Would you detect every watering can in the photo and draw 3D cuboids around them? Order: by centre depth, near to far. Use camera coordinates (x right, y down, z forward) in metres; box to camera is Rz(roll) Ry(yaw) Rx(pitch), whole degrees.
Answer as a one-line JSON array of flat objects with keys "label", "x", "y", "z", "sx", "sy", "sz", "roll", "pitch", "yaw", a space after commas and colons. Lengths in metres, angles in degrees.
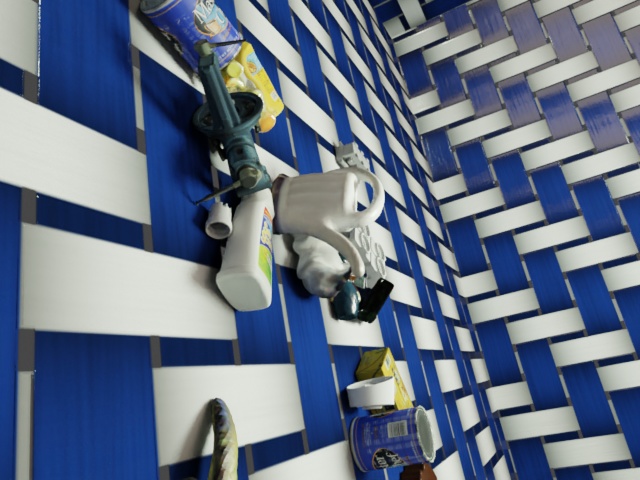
[{"label": "watering can", "x": 0.003, "y": -0.048, "z": 0.950, "sx": 0.356, "sy": 0.224, "sz": 0.102, "roll": -74, "pitch": 158, "yaw": -55}]

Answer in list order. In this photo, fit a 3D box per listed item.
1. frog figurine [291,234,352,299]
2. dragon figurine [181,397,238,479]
[{"label": "frog figurine", "x": -0.010, "y": 0.038, "z": 1.041, "sx": 0.160, "sy": 0.120, "sz": 0.140, "roll": 35, "pitch": 32, "yaw": 6}, {"label": "dragon figurine", "x": -0.098, "y": 0.379, "z": 0.527, "sx": 0.416, "sy": 0.122, "sz": 0.239, "roll": -108, "pitch": -163, "yaw": -70}]
